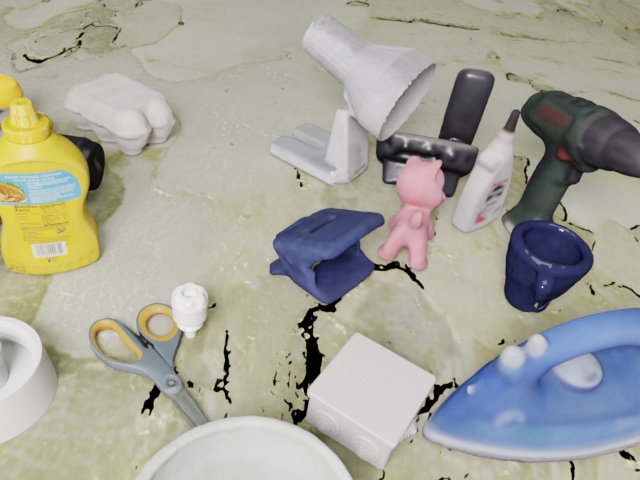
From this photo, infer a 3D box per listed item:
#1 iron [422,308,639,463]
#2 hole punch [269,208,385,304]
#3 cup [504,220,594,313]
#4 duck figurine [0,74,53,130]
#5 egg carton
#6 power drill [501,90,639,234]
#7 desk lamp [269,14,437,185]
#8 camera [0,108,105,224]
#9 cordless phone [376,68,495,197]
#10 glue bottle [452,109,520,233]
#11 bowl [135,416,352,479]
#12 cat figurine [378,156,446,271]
[{"bbox_3d":[0.225,0.118,0.523,0.259,0.141,0.118,-6,42,-19],"label":"iron"},{"bbox_3d":[0.006,0.002,0.654,0.100,0.091,0.109,33,45,25],"label":"hole punch"},{"bbox_3d":[0.247,0.046,0.650,0.091,0.095,0.118,20,41,12],"label":"cup"},{"bbox_3d":[-0.426,-0.184,0.790,0.104,0.086,0.077,14,40,5],"label":"duck figurine"},{"bbox_3d":[-0.289,-0.186,0.834,0.150,0.069,0.107,27,43,20],"label":"egg carton"},{"bbox_3d":[0.312,-0.079,0.723,0.076,0.208,0.229,-2,41,-14],"label":"power drill"},{"bbox_3d":[0.039,-0.186,0.790,0.202,0.213,0.118,28,43,21],"label":"desk lamp"},{"bbox_3d":[-0.343,-0.096,0.691,0.137,0.101,0.143,7,40,-4],"label":"camera"},{"bbox_3d":[0.161,-0.166,0.814,0.147,0.185,0.094,8,39,-1],"label":"cordless phone"},{"bbox_3d":[0.226,-0.092,0.748,0.078,0.173,0.037,-25,51,-35],"label":"glue bottle"},{"bbox_3d":[-0.054,0.214,0.401,0.167,0.075,0.167,6,40,-5],"label":"bowl"},{"bbox_3d":[0.122,-0.046,0.716,0.067,0.118,0.128,15,40,6],"label":"cat figurine"}]
